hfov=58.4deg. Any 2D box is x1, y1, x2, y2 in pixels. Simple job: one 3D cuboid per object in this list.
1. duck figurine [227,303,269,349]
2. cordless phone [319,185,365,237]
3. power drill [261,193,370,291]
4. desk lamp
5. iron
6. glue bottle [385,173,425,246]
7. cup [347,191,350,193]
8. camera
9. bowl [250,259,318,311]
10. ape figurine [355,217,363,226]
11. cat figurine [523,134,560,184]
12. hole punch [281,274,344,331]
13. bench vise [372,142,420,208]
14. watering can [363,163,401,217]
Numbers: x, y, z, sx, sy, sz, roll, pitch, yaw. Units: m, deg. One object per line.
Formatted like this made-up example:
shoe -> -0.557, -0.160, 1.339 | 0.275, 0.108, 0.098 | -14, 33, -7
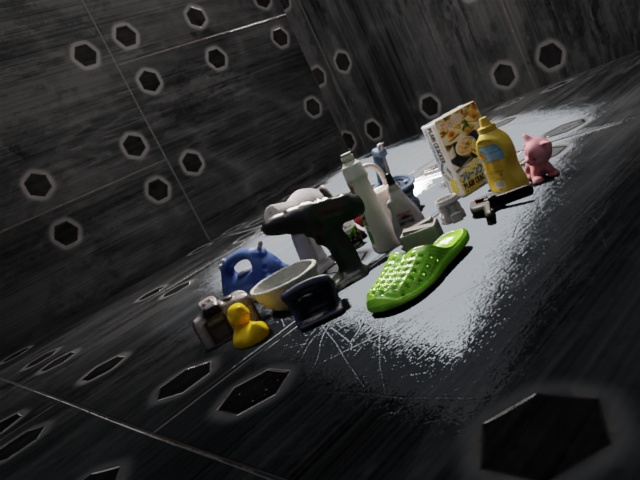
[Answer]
duck figurine -> -0.157, 0.171, 1.182 | 0.078, 0.086, 0.104 | -33, 12, -31
cordless phone -> 0.050, -0.081, 1.646 | 0.094, 0.185, 0.147 | -27, 11, -3
power drill -> 0.012, 0.004, 1.256 | 0.230, 0.208, 0.075 | -29, 11, -14
desk lamp -> -0.049, -0.014, 1.475 | 0.117, 0.214, 0.204 | -18, 13, 37
iron -> -0.204, 0.089, 1.540 | 0.257, 0.141, 0.119 | -17, 14, 39
glue bottle -> 0.188, -0.074, 1.314 | 0.078, 0.173, 0.037 | -24, 11, 12
cup -> 0.146, -0.127, 1.892 | 0.117, 0.095, 0.092 | -20, 12, 30
camera -> -0.228, 0.169, 1.323 | 0.143, 0.101, 0.136 | -29, 11, -15
bowl -> -0.069, 0.112, 1.291 | 0.167, 0.075, 0.167 | -25, 11, 5
ape figurine -> 0.094, -0.077, 1.780 | 0.076, 0.092, 0.078 | -26, 11, 2
cat figurine -> 0.500, -0.197, 1.324 | 0.067, 0.118, 0.128 | -24, 11, 8
hole punch -> -0.018, 0.113, 1.123 | 0.108, 0.091, 0.101 | -26, 11, 2
bench vise -> 0.182, -0.168, 1.657 | 0.122, 0.220, 0.206 | -33, 13, -33
watering can -> 0.162, -0.115, 1.522 | 0.172, 0.194, 0.101 | -15, 15, 45
